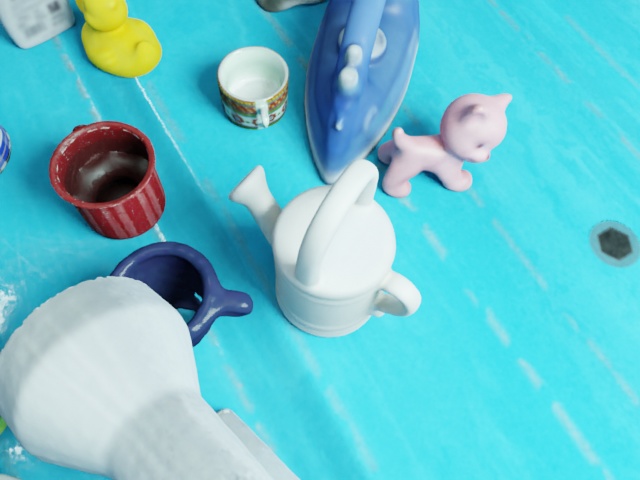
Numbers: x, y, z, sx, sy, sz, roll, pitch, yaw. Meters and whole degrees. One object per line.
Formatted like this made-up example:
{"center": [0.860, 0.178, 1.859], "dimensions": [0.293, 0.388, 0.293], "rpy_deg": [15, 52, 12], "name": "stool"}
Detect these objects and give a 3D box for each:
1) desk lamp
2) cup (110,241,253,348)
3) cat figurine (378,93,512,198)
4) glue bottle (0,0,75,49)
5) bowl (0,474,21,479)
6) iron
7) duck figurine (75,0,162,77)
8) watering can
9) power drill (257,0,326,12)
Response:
{"center": [-0.092, 0.142, 0.387], "dimensions": [0.203, 0.213, 0.118], "rpy_deg": [39, 69, 15], "name": "desk lamp"}
{"center": [-0.113, 0.061, 0.490], "dimensions": [0.117, 0.095, 0.091], "rpy_deg": [4, 65, -1], "name": "cup"}
{"center": [0.126, -0.102, 0.566], "dimensions": [0.128, 0.118, 0.067], "rpy_deg": [-8, 65, -6], "name": "cat figurine"}
{"center": [-0.322, -0.285, 0.600], "dimensions": [0.078, 0.173, 0.037], "rpy_deg": [-36, 71, -17], "name": "glue bottle"}
{"center": [-0.241, 0.255, 0.403], "dimensions": [0.167, 0.075, 0.167], "rpy_deg": [1, 65, -2], "name": "bowl"}
{"center": [0.043, -0.198, 0.594], "dimensions": [0.118, 0.141, 0.258], "rpy_deg": [12, 65, 3], "name": "iron"}
{"center": [-0.226, -0.237, 0.630], "dimensions": [0.104, 0.086, 0.078], "rpy_deg": [36, 68, 14], "name": "duck figurine"}
{"center": [0.003, 0.003, 0.468], "dimensions": [0.172, 0.194, 0.101], "rpy_deg": [12, 65, 3], "name": "watering can"}
{"center": [-0.036, -0.363, 0.631], "dimensions": [0.230, 0.208, 0.075], "rpy_deg": [-18, 67, -11], "name": "power drill"}
